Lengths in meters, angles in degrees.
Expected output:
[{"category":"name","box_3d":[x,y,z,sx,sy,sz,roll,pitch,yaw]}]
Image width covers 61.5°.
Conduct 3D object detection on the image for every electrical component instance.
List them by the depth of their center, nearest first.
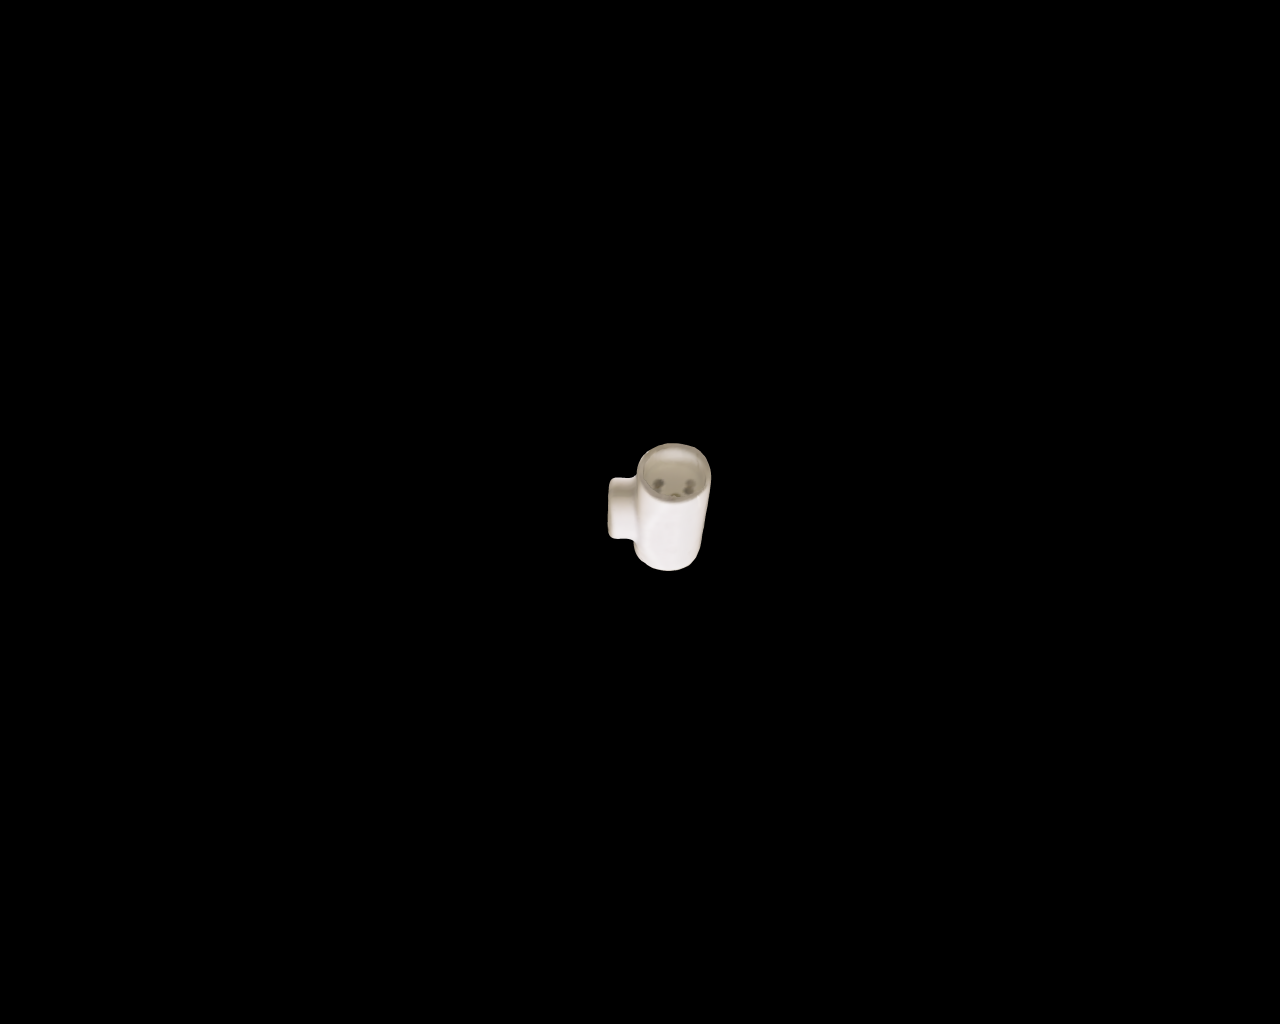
[{"category":"electrical component","box_3d":[0.001,-0.003,0.650,0.079,0.044,0.077,1,-34,-2]}]
